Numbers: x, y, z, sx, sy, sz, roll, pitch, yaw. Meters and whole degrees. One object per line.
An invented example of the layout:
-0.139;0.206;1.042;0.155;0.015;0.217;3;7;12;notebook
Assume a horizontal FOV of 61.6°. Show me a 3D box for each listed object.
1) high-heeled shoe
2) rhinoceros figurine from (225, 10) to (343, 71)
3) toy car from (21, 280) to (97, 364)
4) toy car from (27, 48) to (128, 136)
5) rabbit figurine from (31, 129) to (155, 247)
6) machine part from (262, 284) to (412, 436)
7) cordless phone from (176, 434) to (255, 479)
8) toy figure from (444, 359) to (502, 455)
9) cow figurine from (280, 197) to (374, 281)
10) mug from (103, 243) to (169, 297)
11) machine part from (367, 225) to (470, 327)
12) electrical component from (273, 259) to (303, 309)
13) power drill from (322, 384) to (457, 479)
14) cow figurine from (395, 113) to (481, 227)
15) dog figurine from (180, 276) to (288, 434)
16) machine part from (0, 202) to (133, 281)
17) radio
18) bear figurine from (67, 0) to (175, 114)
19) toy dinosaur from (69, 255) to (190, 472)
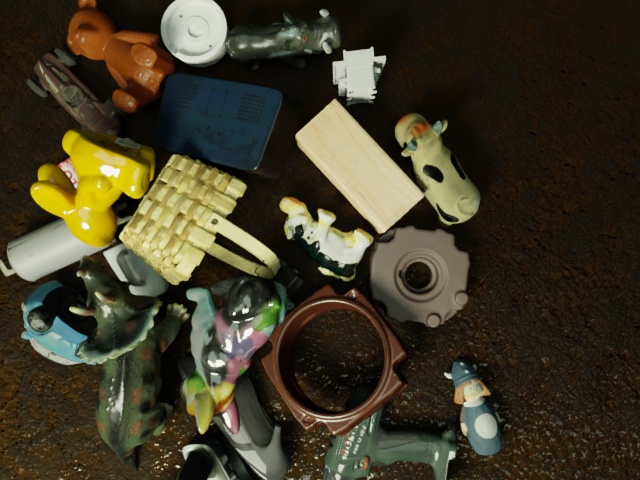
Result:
-0.150;0.304;0.917;0.249;0.086;0.145;31;130;22;high-heeled shoe
-0.057;-0.328;0.871;0.190;0.112;0.073;-1;88;10;rhinoceros figurine
-0.424;0.152;0.900;0.161;0.109;0.103;40;115;-10;toy car
-0.414;-0.242;0.905;0.089;0.053;0.202;-45;82;4;toy car
-0.339;-0.068;0.802;0.162;0.122;0.173;10;116;-25;rabbit figurine
0.026;0.187;0.854;0.201;0.087;0.201;-38;67;2;machine part
-0.169;0.395;0.844;0.089;0.184;0.146;-28;89;-3;cordless phone
0.259;0.274;0.892;0.064;0.058;0.154;-16;88;-36;toy figure
-0.003;-0.003;0.895;0.167;0.068;0.098;28;97;2;cow figurine
-0.297;0.048;0.889;0.081;0.110;0.107;-28;102;-5;mug
0.163;0.058;0.893;0.179;0.056;0.179;0;89;3;machine part
-0.058;0.073;0.890;0.063;0.094;0.021;-47;131;2;electrical component
0.113;0.367;0.892;0.207;0.086;0.232;10;88;9;power drill
0.184;-0.114;0.856;0.085;0.127;0.195;-34;92;-1;cow figurine
-0.133;0.178;0.815;0.192;0.108;0.219;-15;66;29;dog figurine
-0.427;0.002;0.903;0.243;0.079;0.079;-25;90;1;machine part
-0.151;-0.182;0.853;0.230;0.073;0.131;17;93;27;radio
-0.340;-0.309;0.874;0.196;0.132;0.120;34;112;-5;bear figurine
-0.290;0.224;0.815;0.131;0.192;0.404;5;101;7;toy dinosaur
